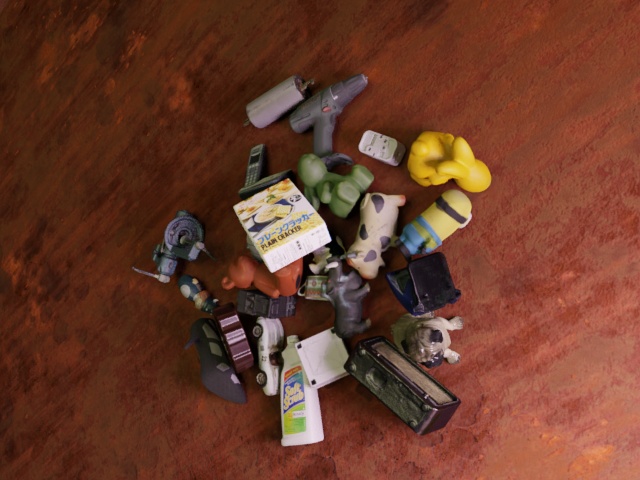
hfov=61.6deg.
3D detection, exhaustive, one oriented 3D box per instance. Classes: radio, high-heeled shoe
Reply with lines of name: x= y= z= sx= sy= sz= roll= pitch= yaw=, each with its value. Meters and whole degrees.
radio: x=0.167 y=0.298 z=1.123 sx=0.230 sy=0.131 sz=0.073 roll=36 pitch=105 yaw=32
high-heeled shoe: x=-0.268 y=0.323 z=1.462 sx=0.248 sy=0.145 sz=0.086 roll=48 pitch=117 yaw=-2

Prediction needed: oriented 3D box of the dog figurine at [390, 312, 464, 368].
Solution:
dog figurine: x=0.190 y=0.197 z=1.089 sx=0.172 sy=0.190 sz=0.121 roll=-9 pitch=78 yaw=33

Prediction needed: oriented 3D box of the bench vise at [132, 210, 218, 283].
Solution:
bench vise: x=-0.398 y=0.024 z=1.528 sx=0.241 sy=0.128 sz=0.223 roll=11 pitch=69 yaw=52

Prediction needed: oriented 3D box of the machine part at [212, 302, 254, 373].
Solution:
machine part: x=-0.220 y=0.247 z=1.370 sx=0.056 sy=0.179 sz=0.179 roll=-19 pitch=66 yaw=-16

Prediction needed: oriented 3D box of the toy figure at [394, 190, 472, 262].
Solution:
toy figure: x=0.240 y=-0.030 z=1.134 sx=0.180 sy=0.089 sz=0.082 roll=-36 pitch=70 yaw=4

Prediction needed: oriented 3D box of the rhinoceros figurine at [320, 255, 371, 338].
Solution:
rhinoceros figurine: x=0.058 y=0.128 z=1.228 sx=0.112 sy=0.073 sz=0.190 roll=-9 pitch=83 yaw=-2

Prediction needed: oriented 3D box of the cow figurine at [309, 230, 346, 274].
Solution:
cow figurine: x=-0.004 y=-0.005 z=1.317 sx=0.098 sy=0.068 sz=0.167 roll=-34 pitch=69 yaw=18

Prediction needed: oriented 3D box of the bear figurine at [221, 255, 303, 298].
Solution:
bear figurine: x=-0.143 y=0.066 z=1.301 sx=0.196 sy=0.131 sz=0.120 roll=13 pitch=46 yaw=14

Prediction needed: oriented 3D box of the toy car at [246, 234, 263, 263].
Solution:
toy car: x=-0.134 y=-0.011 z=1.384 sx=0.109 sy=0.103 sz=0.161 roll=15 pitch=93 yaw=33

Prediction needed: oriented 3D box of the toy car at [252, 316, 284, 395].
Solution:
toy car: x=-0.123 y=0.285 z=1.349 sx=0.056 sy=0.073 sz=0.201 roll=-14 pitch=76 yaw=34

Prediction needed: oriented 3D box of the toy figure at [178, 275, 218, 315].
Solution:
toy figure: x=-0.346 y=0.160 z=1.525 sx=0.155 sy=0.058 sz=0.064 roll=39 pitch=147 yaw=31

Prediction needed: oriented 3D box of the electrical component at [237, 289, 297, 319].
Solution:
electrical component: x=-0.143 y=0.156 z=1.354 sx=0.134 sy=0.115 sz=0.058 roll=10 pitch=92 yaw=32

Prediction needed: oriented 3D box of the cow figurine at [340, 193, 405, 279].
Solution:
cow figurine: x=0.117 y=-0.010 z=1.199 sx=0.085 sy=0.127 sz=0.194 roll=169 pitch=107 yaw=-75

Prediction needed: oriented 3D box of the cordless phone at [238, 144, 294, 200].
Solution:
cordless phone: x=-0.138 y=-0.187 z=1.433 sx=0.147 sy=0.088 sz=0.184 roll=-16 pitch=57 yaw=31

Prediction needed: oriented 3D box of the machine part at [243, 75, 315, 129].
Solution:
machine part: x=-0.112 y=-0.369 z=1.437 sx=0.243 sy=0.079 sz=0.079 roll=-25 pitch=70 yaw=28

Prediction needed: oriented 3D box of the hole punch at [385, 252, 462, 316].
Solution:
hole punch: x=0.213 y=0.096 z=1.131 sx=0.092 sy=0.142 sz=0.115 roll=-25 pitch=81 yaw=53

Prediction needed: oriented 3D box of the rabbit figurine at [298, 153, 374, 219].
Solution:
rabbit figurine: x=0.020 y=-0.137 z=1.281 sx=0.170 sy=0.121 sz=0.159 roll=37 pitch=149 yaw=3

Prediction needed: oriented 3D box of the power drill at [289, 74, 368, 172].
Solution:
power drill: x=0.029 y=-0.282 z=1.331 sx=0.232 sy=0.086 sz=0.207 roll=-16 pitch=78 yaw=32

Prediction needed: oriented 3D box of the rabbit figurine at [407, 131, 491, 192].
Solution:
rabbit figurine: x=0.279 y=-0.162 z=1.124 sx=0.173 sy=0.162 sz=0.122 roll=32 pitch=89 yaw=14
